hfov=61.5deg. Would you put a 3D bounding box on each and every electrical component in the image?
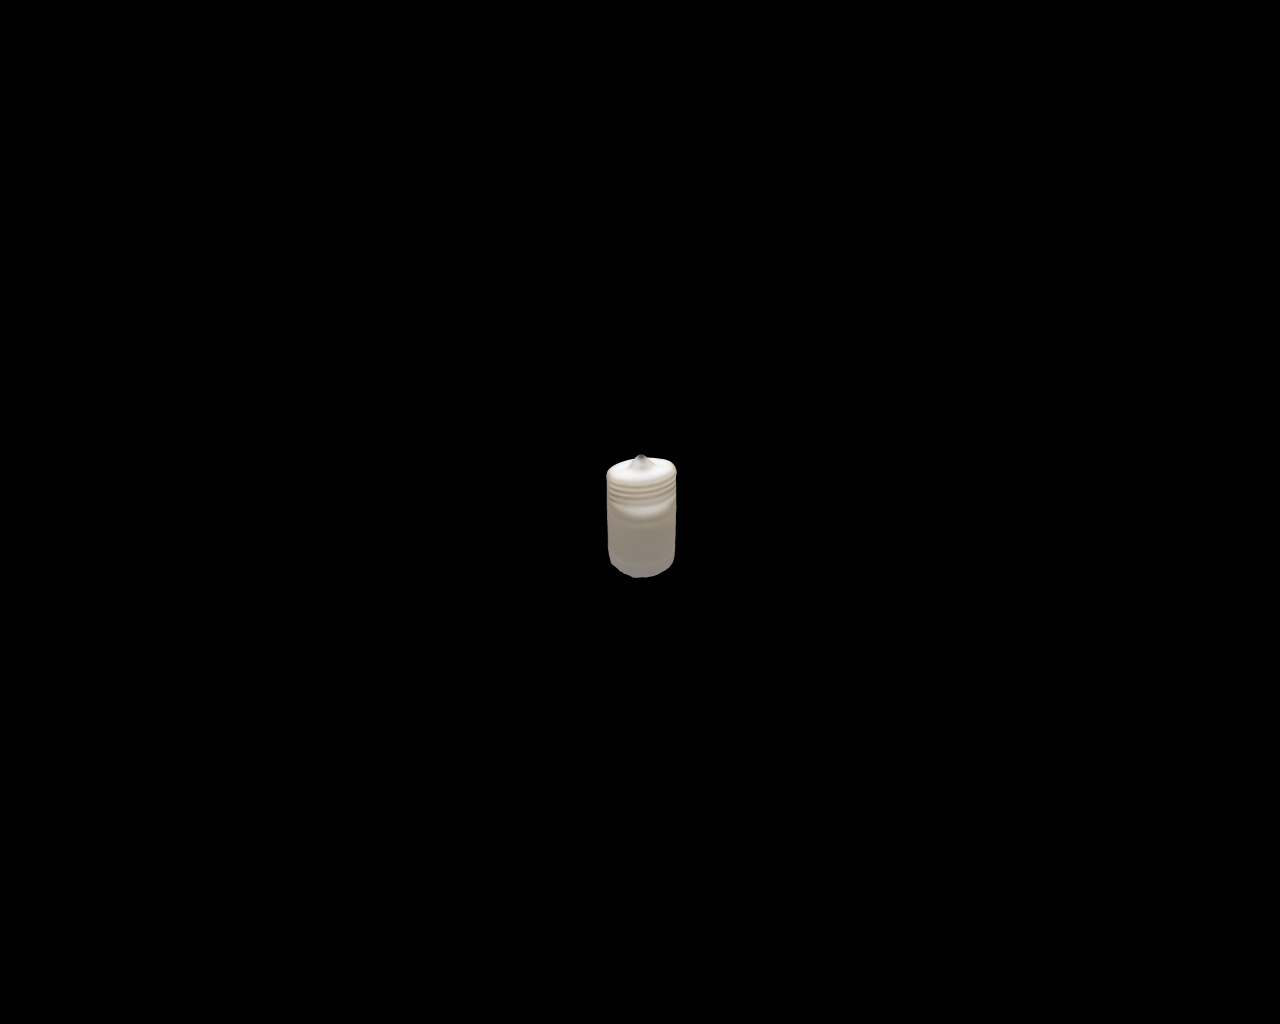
[{"bbox_3d":[0.001,-0.003,0.650,0.043,0.080,0.043,0,39,0],"label":"electrical component"}]
